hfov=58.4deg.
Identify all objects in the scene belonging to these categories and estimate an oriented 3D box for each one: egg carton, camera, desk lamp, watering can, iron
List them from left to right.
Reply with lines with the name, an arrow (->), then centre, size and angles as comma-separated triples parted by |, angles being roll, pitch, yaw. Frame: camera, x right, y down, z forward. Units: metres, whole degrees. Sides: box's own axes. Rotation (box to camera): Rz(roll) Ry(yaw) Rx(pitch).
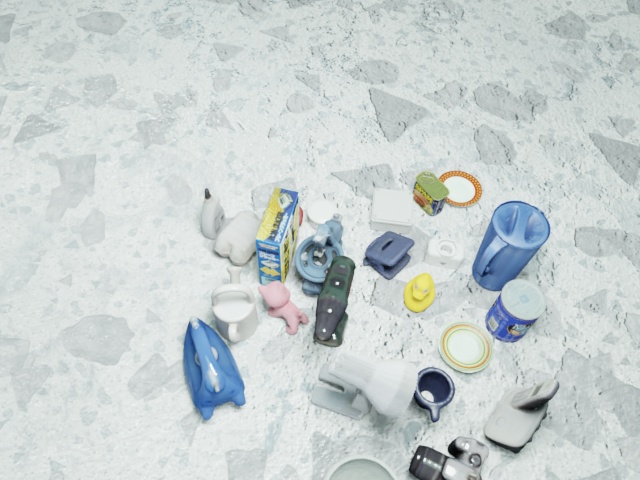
iron -> -0.254, 0.254, 1.268 | 0.119, 0.141, 0.258 | -20, 60, -15
watering can -> -0.199, 0.143, 1.310 | 0.101, 0.194, 0.172 | -20, 60, -15
egg carton -> -0.197, -0.007, 1.481 | 0.107, 0.069, 0.150 | 29, 61, 15
desk lamp -> 0.089, 0.306, 1.209 | 0.203, 0.213, 0.118 | 16, 58, 8
camera -> 0.264, 0.465, 1.184 | 0.136, 0.101, 0.143 | 24, 59, 12

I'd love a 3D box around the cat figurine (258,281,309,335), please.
cat figurine -> -0.086, 0.149, 1.358 | 0.127, 0.118, 0.067 | 37, 63, 19

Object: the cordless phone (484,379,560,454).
cordless phone -> 0.431, 0.363, 1.207 | 0.094, 0.185, 0.148 | 32, 61, 17

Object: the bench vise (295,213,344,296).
bench vise -> 0.001, 0.004, 1.394 | 0.121, 0.220, 0.207 | 3, 57, -1

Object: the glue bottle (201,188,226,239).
glue bottle -> -0.277, -0.077, 1.460 | 0.037, 0.173, 0.078 | 19, 59, 10

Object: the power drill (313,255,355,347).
power drill -> 0.029, 0.160, 1.303 | 0.075, 0.208, 0.230 | 12, 58, 5

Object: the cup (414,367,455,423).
cup -> 0.244, 0.351, 1.259 | 0.091, 0.095, 0.117 | 3, 57, -1

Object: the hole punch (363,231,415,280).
hole punch -> 0.174, 0.029, 1.464 | 0.101, 0.091, 0.109 | 38, 63, 20

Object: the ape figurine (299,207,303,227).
ape figurine -> -0.077, -0.074, 1.516 | 0.076, 0.092, 0.077 | -33, 65, -21

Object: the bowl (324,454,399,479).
bowl -> 0.082, 0.524, 1.152 | 0.167, 0.075, 0.167 | 1, 57, -2

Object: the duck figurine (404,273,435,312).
duck figurine -> 0.251, 0.117, 1.415 | 0.077, 0.086, 0.105 | 24, 59, 12
